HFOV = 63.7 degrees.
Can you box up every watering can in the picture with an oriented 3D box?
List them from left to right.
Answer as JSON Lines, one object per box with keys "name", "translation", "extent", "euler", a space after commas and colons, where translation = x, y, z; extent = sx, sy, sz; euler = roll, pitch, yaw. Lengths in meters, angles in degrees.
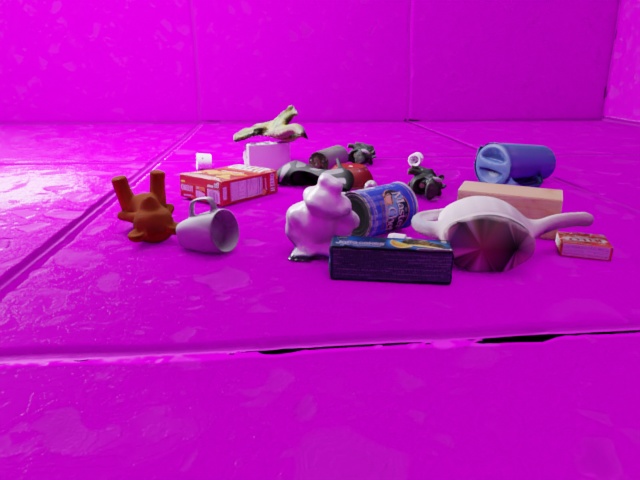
{"name": "watering can", "translation": [0.344, -0.022, 0.949], "extent": [0.347, 0.102, 0.228], "euler": [1, 19, 11]}

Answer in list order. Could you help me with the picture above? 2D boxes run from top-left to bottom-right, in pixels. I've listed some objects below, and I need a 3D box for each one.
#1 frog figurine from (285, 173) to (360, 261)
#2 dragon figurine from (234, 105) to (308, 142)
{"name": "frog figurine", "translation": [0.003, -0.048, 0.945], "extent": [0.137, 0.157, 0.124], "euler": [7, 17, 22]}
{"name": "dragon figurine", "translation": [-0.173, -0.364, 1.746], "extent": [0.243, 0.121, 0.415], "euler": [-18, 17, 1]}
